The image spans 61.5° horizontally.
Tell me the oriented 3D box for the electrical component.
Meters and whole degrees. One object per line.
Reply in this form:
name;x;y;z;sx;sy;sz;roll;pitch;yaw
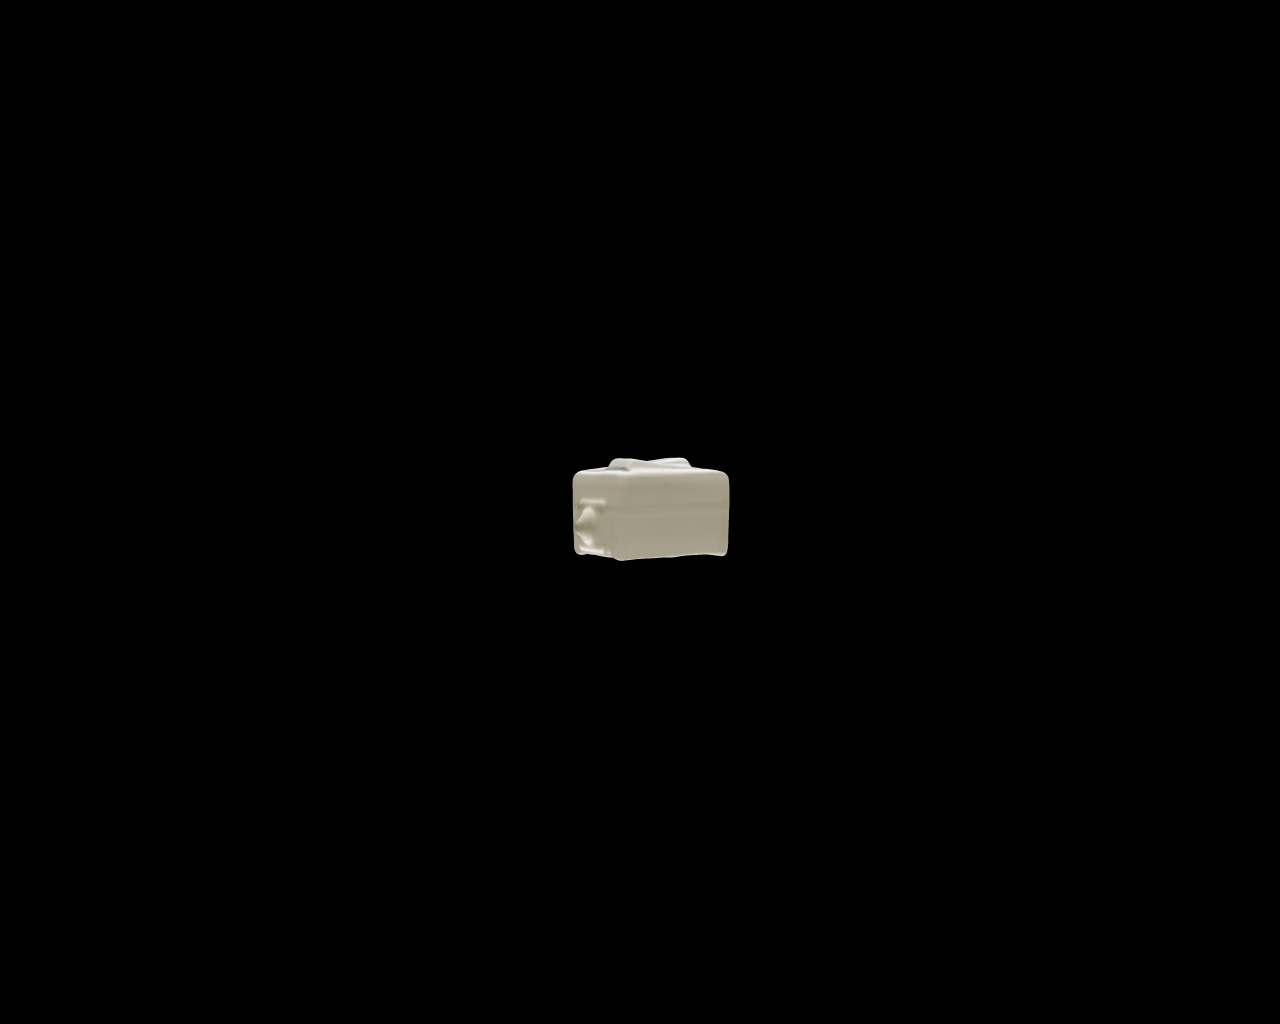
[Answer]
electrical component;0.001;-0.003;0.650;0.096;0.061;0.061;-2;4;-31
